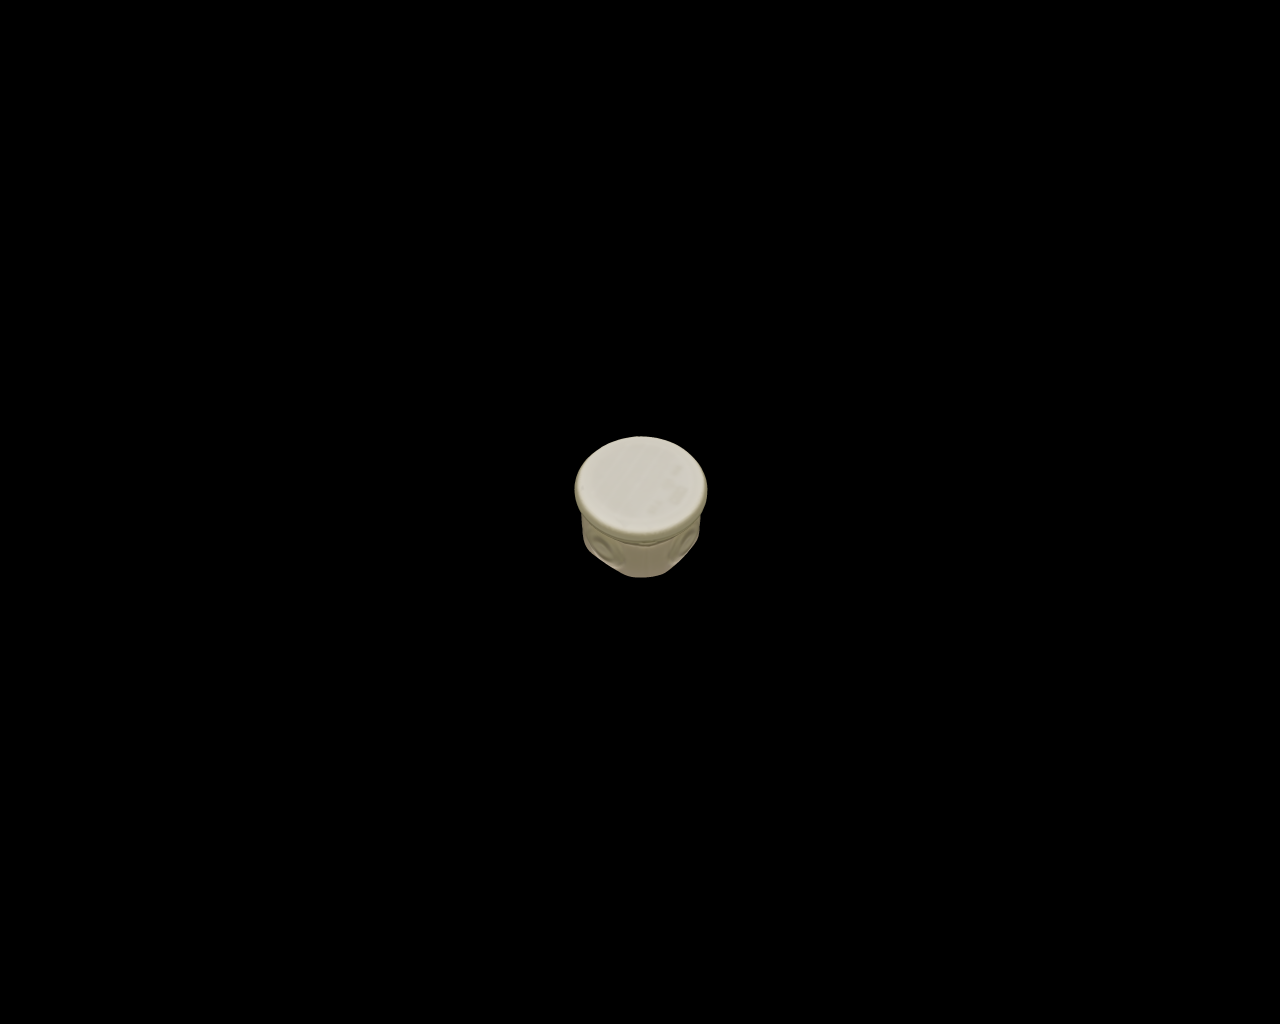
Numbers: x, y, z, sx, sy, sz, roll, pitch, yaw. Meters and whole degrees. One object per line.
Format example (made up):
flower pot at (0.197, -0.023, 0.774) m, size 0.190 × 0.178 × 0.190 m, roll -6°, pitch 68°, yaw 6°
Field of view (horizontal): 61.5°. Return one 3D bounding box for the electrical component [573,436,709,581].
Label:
electrical component at (0.001, -0.003, 0.650) m, size 0.080 × 0.080 × 0.050 m, roll 0°, pitch -39°, yaw 0°
